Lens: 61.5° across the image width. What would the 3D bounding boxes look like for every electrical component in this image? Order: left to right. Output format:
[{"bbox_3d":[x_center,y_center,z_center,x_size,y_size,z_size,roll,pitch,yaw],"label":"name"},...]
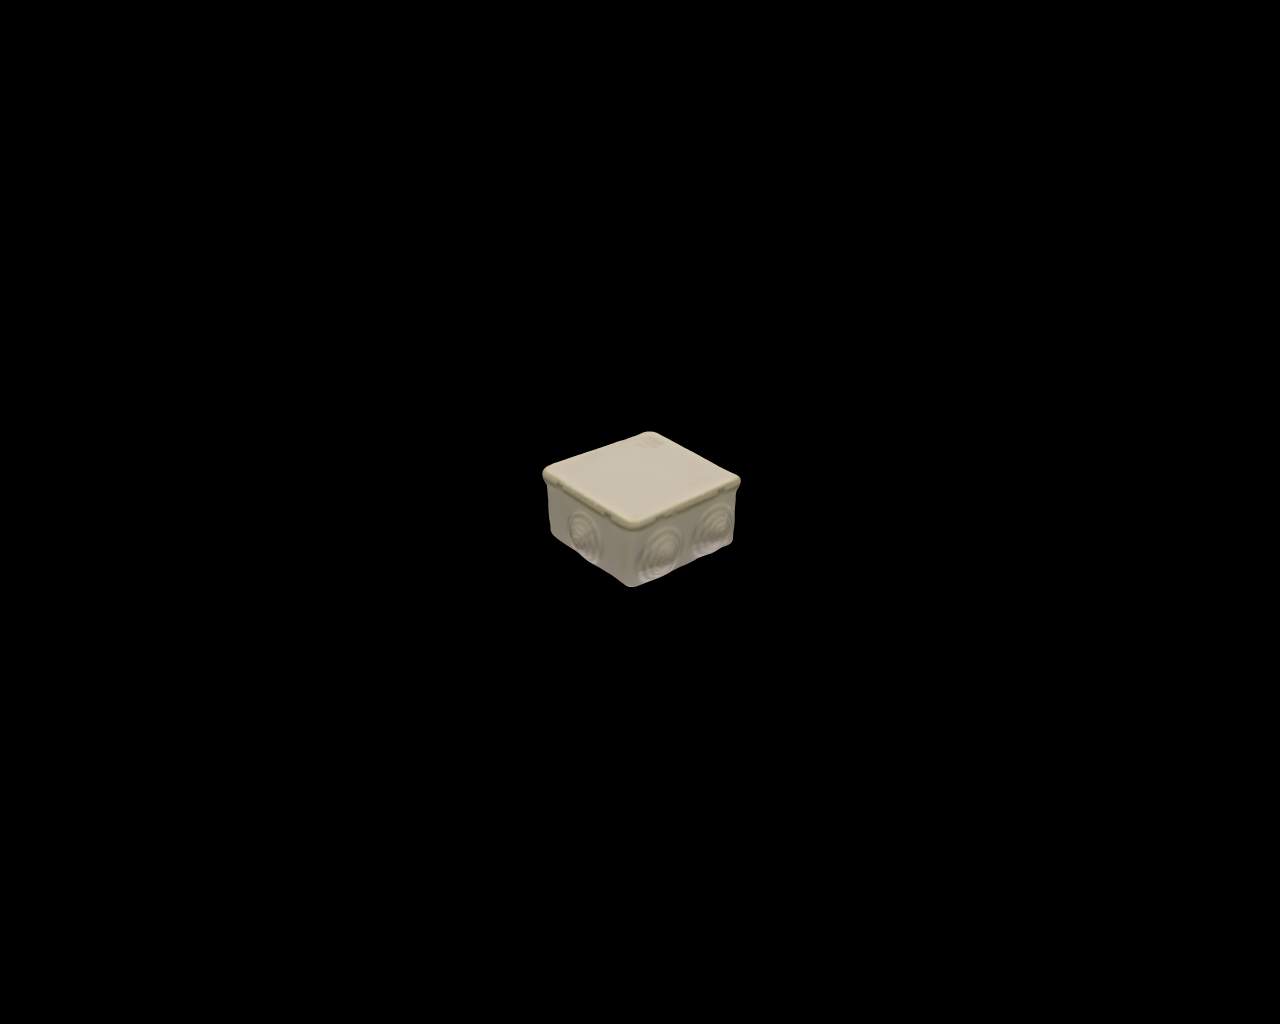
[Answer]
[{"bbox_3d":[0.001,-0.003,0.650,0.100,0.048,0.100,-22,37,-33],"label":"electrical component"}]
